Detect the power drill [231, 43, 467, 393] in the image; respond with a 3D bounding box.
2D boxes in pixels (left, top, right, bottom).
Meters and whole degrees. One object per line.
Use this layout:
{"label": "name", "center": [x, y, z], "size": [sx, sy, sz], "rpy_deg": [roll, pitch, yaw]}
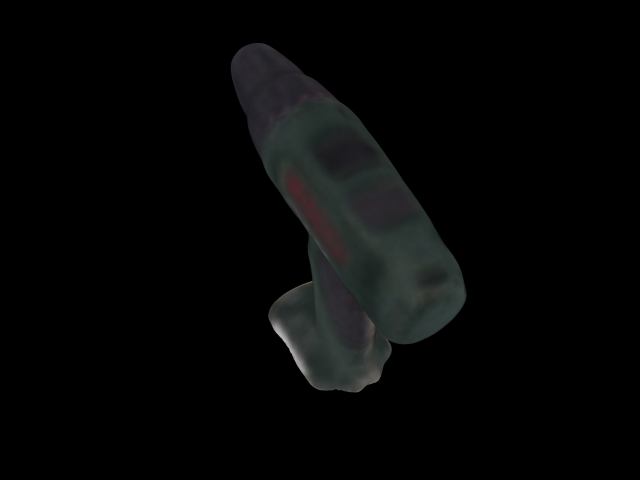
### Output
{"label": "power drill", "center": [0.004, 0.001, 0.400], "size": [0.076, 0.208, 0.229], "rpy_deg": [-24, 50, -21]}
